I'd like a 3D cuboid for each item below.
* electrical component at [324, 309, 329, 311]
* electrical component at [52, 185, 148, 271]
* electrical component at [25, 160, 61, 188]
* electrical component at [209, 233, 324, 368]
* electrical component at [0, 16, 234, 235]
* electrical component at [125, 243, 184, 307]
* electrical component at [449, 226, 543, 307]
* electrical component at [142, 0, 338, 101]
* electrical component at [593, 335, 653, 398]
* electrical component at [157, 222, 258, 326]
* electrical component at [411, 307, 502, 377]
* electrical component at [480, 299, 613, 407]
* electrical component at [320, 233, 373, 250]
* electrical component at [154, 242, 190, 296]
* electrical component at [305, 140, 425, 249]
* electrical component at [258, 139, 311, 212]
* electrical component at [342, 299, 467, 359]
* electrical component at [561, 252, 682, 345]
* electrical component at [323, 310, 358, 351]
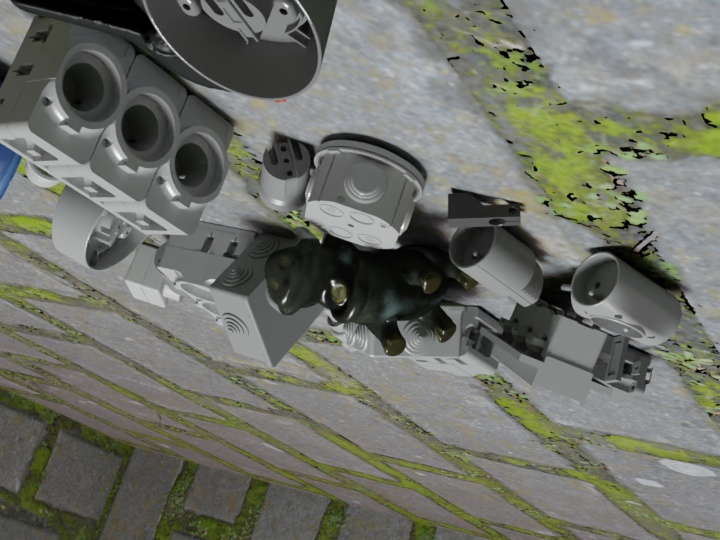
[{"bbox_3d":[-0.018,0.024,1.028,0.065,0.044,0.044,12,162,35],"label":"electrical component"},{"bbox_3d":[-0.217,-0.048,0.928,0.064,0.099,0.099,22,163,11],"label":"electrical component"},{"bbox_3d":[-0.270,-0.093,0.934,0.044,0.044,0.065,25,166,-19],"label":"electrical component"},{"bbox_3d":[-0.084,0.025,0.979,0.048,0.099,0.099,14,137,32],"label":"electrical component"},{"bbox_3d":[-0.163,-0.095,0.731,0.062,0.089,0.150,3,157,40],"label":"electrical component"},{"bbox_3d":[-0.209,0.012,1.174,0.077,0.047,0.065,18,163,3],"label":"electrical component"},{"bbox_3d":[0.109,-0.004,0.808,0.043,0.043,0.081,-1,154,47],"label":"electrical component"},{"bbox_3d":[-0.058,-0.138,0.537,0.099,0.064,0.099,17,163,6],"label":"electrical component"},{"bbox_3d":[0.223,0.088,0.968,0.064,0.042,0.081,23,163,-17],"label":"electrical component"},{"bbox_3d":[-0.125,0.014,1.069,0.089,0.061,0.150,12,161,22],"label":"electrical component"},{"bbox_3d":[0.090,0.068,1.031,0.089,0.050,0.056,-1,154,46],"label":"electrical component"},{"bbox_3d":[0.153,0.060,0.871,0.079,0.063,0.121,22,-177,-10],"label":"electrical component"},{"bbox_3d":[0.000,0.000,0.930,0.081,0.043,0.043,20,163,-5],"label":"electrical component"},{"bbox_3d":[-0.185,-0.003,1.110,0.045,0.045,0.055,15,162,11],"label":"electrical component"},{"bbox_3d":[0.001,-0.053,0.755,0.080,0.051,0.080,17,163,6],"label":"electrical component"},{"bbox_3d":[-0.054,-0.070,0.784,0.040,0.040,0.046,18,157,2],"label":"electrical component"},{"bbox_3d":[0.038,0.050,0.957,0.100,0.048,0.100,2,-177,-15],"label":"electrical component"},{"bbox_3d":[0.185,0.020,0.801,0.077,0.044,0.079,29,168,-34],"label":"electrical component"},{"bbox_3d":[-0.014,0.050,1.097,0.048,0.048,0.062,-1,148,47],"label":"electrical component"}]
